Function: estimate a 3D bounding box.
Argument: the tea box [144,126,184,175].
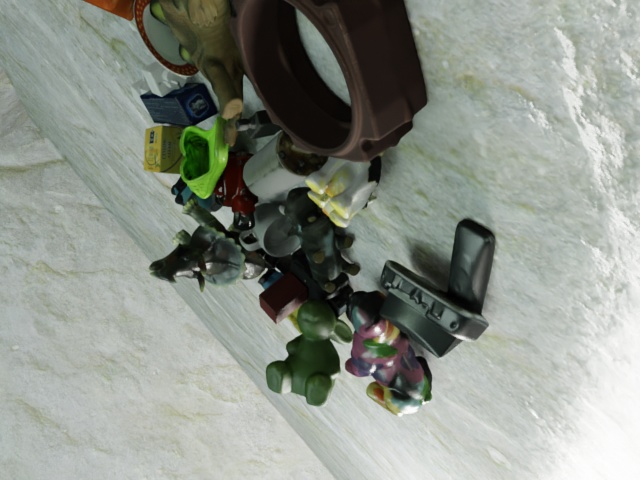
[{"bbox_3d":[-0.327,-0.190,1.147,0.170,0.068,0.098,13,101,61],"label":"tea box"}]

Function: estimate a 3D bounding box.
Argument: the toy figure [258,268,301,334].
[{"bbox_3d":[-0.056,0.132,1.170,0.180,0.082,0.089,43,177,2],"label":"toy figure"}]

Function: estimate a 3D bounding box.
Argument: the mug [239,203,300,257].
[{"bbox_3d":[-0.099,-0.019,0.994,0.107,0.109,0.080,42,160,53],"label":"mug"}]

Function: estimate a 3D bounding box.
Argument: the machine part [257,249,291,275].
[{"bbox_3d":[-0.070,0.049,1.089,0.039,0.084,0.138,-18,122,34],"label":"machine part"}]

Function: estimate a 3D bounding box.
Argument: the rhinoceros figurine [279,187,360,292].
[{"bbox_3d":[-0.002,-0.003,0.879,0.112,0.073,0.190,43,161,48],"label":"rhinoceros figurine"}]

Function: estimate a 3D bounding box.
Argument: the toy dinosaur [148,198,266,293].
[{"bbox_3d":[-0.180,0.031,1.112,0.192,0.131,0.404,41,-170,23],"label":"toy dinosaur"}]

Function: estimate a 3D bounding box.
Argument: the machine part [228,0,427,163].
[{"bbox_3d":[0.001,-0.187,0.561,0.201,0.087,0.201,23,146,49],"label":"machine part"}]

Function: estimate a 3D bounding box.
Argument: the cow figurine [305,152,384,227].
[{"bbox_3d":[0.037,-0.070,0.685,0.068,0.098,0.167,43,176,6],"label":"cow figurine"}]

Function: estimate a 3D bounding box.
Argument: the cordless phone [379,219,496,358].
[{"bbox_3d":[0.145,0.040,0.669,0.147,0.089,0.184,35,141,36],"label":"cordless phone"}]

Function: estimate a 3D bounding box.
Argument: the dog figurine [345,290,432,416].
[{"bbox_3d":[0.116,0.175,0.872,0.192,0.108,0.219,43,154,23],"label":"dog figurine"}]

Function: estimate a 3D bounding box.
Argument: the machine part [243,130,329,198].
[{"bbox_3d":[-0.055,-0.112,0.798,0.079,0.079,0.243,55,157,-8],"label":"machine part"}]

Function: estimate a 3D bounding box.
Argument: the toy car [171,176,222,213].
[{"bbox_3d":[-0.251,-0.105,1.157,0.103,0.109,0.162,36,174,-25],"label":"toy car"}]

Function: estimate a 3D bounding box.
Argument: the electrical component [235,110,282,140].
[{"bbox_3d":[-0.075,-0.159,0.742,0.063,0.094,0.021,-24,83,65],"label":"electrical component"}]

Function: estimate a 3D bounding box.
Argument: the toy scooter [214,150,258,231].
[{"bbox_3d":[-0.151,-0.110,0.970,0.184,0.075,0.135,-129,36,-56],"label":"toy scooter"}]

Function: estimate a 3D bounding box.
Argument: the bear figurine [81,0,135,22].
[{"bbox_3d":[-0.285,-0.407,0.694,0.132,0.195,0.120,23,-171,-6],"label":"bear figurine"}]

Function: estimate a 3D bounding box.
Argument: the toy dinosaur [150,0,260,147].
[{"bbox_3d":[-0.157,-0.316,0.651,0.199,0.105,0.470,41,150,34],"label":"toy dinosaur"}]

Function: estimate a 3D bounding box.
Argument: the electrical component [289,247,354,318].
[{"bbox_3d":[0.003,0.082,1.007,0.134,0.058,0.114,44,159,18],"label":"electrical component"}]

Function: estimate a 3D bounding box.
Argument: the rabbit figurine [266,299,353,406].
[{"bbox_3d":[-0.001,0.185,0.959,0.121,0.159,0.170,14,103,29],"label":"rabbit figurine"}]

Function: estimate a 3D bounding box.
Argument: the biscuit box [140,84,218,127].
[{"bbox_3d":[-0.269,-0.255,1.009,0.203,0.059,0.062,21,142,52],"label":"biscuit box"}]
